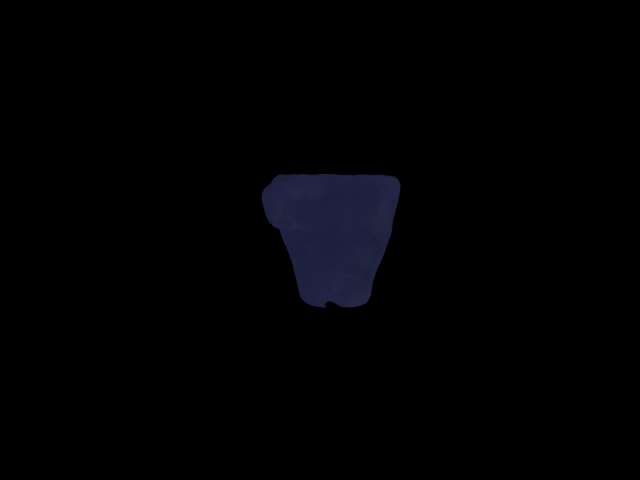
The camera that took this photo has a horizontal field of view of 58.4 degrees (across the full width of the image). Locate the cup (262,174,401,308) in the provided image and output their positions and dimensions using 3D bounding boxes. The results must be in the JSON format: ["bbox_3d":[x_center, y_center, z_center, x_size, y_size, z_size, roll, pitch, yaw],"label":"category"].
[{"bbox_3d":[0.004,0.001,0.400,0.091,0.095,0.118,5,8,36],"label":"cup"}]
